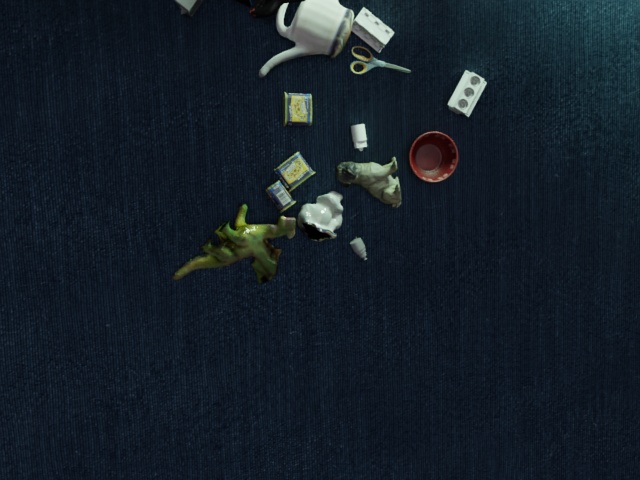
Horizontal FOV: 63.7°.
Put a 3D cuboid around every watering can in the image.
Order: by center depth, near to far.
[{"bbox_3d":[-0.033,-0.613,1.542,0.224,0.104,0.347,23,92,-5],"label":"watering can"}]

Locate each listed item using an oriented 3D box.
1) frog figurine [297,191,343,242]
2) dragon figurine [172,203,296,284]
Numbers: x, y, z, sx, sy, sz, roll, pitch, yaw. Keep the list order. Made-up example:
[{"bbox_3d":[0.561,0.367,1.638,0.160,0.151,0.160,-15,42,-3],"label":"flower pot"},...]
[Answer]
[{"bbox_3d":[0.005,-0.081,1.611,0.137,0.120,0.163,16,58,0],"label":"frog figurine"},{"bbox_3d":[-0.236,0.049,1.584,0.241,0.124,0.407,43,105,-15],"label":"dragon figurine"}]
